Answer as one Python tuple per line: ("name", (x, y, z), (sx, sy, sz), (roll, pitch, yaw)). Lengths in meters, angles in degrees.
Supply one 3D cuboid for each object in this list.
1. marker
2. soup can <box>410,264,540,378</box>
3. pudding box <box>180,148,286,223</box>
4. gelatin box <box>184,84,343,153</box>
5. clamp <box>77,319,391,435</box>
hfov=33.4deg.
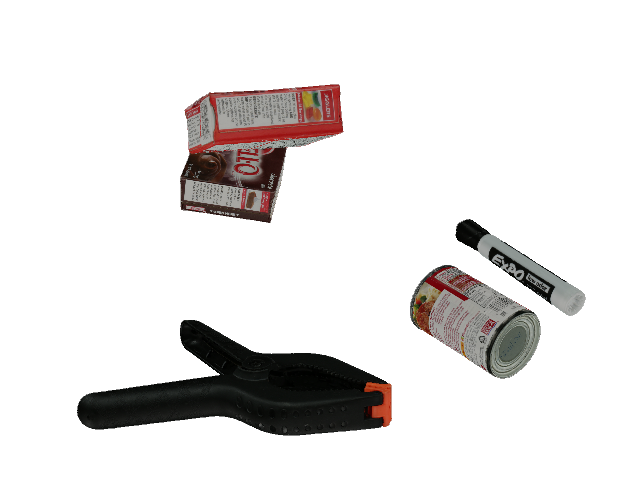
("marker", (0.139, 0.016, 0.760), (0.020, 0.020, 0.121), (0, 26, -38))
("soup can", (0.140, 0.073, 0.969), (0.068, 0.068, 0.102), (0, 22, -41))
("pudding box", (-0.083, -0.063, 1.028), (0.090, 0.039, 0.113), (8, 31, 0))
("gelatin box", (-0.034, -0.069, 0.609), (0.073, 0.030, 0.089), (-6, 3, -15))
("clamp", (-0.048, 0.101, 0.778), (0.210, 0.036, 0.164), (3, 19, 13))
